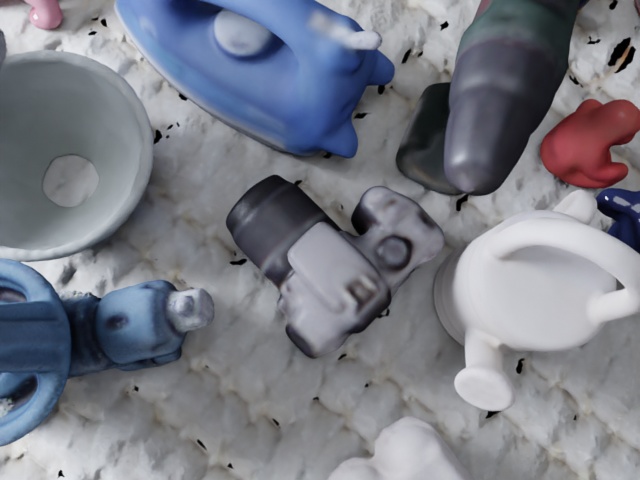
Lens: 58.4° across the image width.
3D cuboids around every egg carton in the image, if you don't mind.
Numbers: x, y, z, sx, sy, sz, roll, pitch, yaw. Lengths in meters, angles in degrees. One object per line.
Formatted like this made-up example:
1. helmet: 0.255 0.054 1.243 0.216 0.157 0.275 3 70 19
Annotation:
1. egg carton: 0.077 0.216 0.425 0.107 0.069 0.150 -37 83 -11

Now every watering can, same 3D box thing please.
1. watering can: 0.152 0.037 0.405 0.101 0.194 0.173 12 77 -2

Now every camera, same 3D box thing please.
1. camera: 0.004 0.002 0.448 0.143 0.101 0.137 -44 84 -12

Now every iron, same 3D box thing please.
1. iron: -0.066 -0.171 0.459 0.258 0.141 0.119 25 77 1

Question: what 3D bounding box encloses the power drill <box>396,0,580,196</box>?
1. power drill: 0.121 -0.109 0.427 0.075 0.208 0.230 22 77 1

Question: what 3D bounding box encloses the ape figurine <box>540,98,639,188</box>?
1. ape figurine: 0.239 -0.089 0.492 0.076 0.092 0.078 4 78 -4

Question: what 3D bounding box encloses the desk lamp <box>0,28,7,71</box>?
1. desk lamp: -0.306 -0.136 0.394 0.203 0.213 0.118 40 78 4

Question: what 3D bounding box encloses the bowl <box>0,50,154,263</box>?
1. bowl: -0.210 -0.060 0.457 0.167 0.074 0.167 1 78 -4

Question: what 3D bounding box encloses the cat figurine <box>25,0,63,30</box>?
1. cat figurine: -0.281 -0.244 0.469 0.128 0.117 0.067 14 77 -1

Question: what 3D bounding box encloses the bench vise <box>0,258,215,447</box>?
1. bench vise: -0.183 0.051 0.362 0.207 0.219 0.121 -30 82 -10

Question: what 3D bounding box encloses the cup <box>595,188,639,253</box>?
1. cup: 0.269 -0.006 0.475 0.117 0.095 0.092 20 77 0
